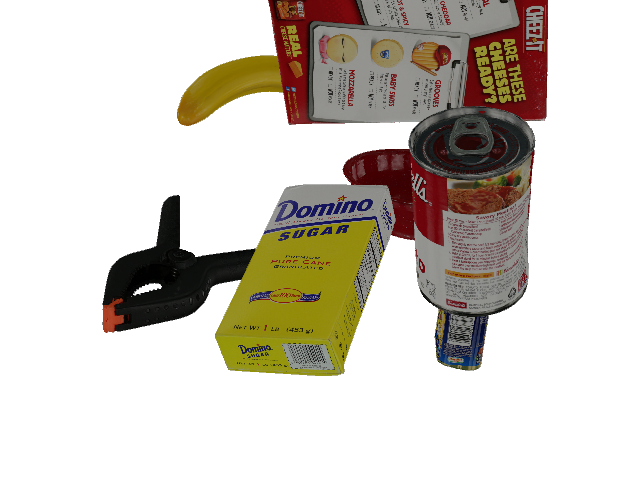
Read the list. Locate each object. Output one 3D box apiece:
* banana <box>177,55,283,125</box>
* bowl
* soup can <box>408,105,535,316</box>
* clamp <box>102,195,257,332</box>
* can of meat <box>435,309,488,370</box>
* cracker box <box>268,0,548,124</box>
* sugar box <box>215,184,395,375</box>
[{"bbox_3d":[-0.071,-0.157,1.089,0.197,0.070,0.037,-13,-37,-37],"label":"banana"},{"bbox_3d":[0.101,-0.042,1.089,0.162,0.055,0.162,4,23,-2],"label":"bowl"},{"bbox_3d":[0.086,-0.016,0.606,0.068,0.102,0.068,-5,39,3],"label":"soup can"},{"bbox_3d":[-0.138,0.022,1.002,0.165,0.036,0.209,25,37,29],"label":"clamp"},{"bbox_3d":[0.164,0.092,1.239,0.057,0.084,0.102,7,20,2],"label":"can of meat"},{"bbox_3d":[0.071,-0.178,0.847,0.214,0.164,0.072,0,40,11],"label":"cracker box"},{"bbox_3d":[-0.007,0.025,0.827,0.093,0.048,0.176,1,44,20],"label":"sugar box"}]
